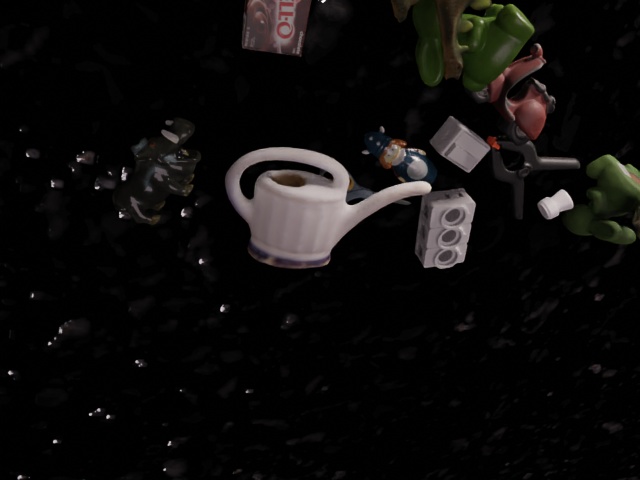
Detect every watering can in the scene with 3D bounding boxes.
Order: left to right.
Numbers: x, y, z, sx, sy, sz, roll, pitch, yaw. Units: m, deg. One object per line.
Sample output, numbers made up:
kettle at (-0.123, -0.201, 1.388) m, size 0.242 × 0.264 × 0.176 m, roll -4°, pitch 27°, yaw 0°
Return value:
watering can at (0.003, -0.046, 0.905) m, size 0.347 × 0.106 × 0.219 m, roll 10°, pitch 122°, yaw -3°

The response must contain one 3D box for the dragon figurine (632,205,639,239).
dragon figurine at (0.707, -0.066, 0.970) m, size 0.242 × 0.125 × 0.402 m, roll -12°, pitch 122°, yaw 6°
